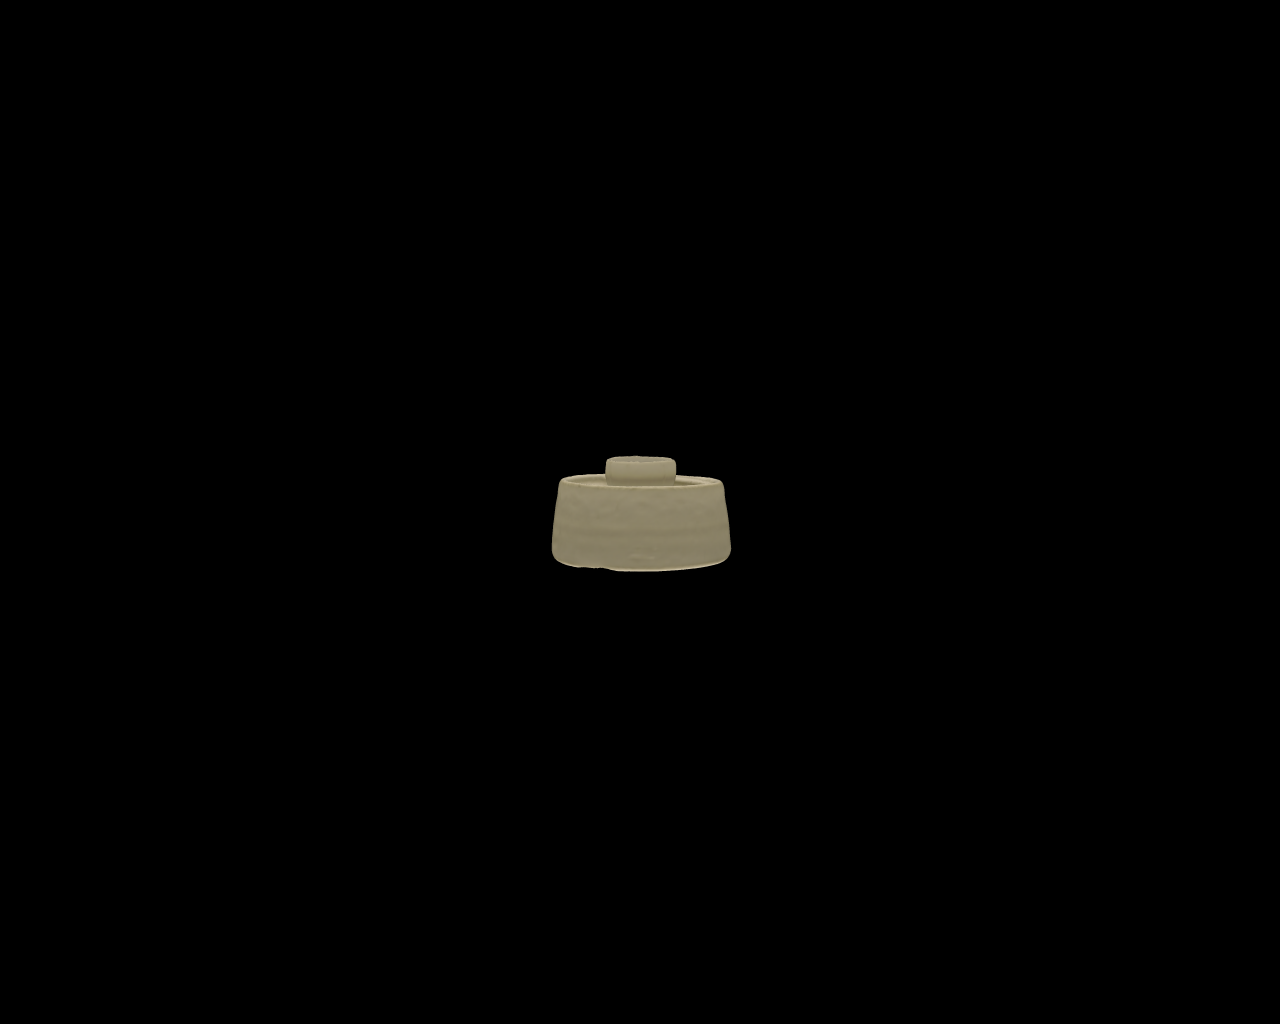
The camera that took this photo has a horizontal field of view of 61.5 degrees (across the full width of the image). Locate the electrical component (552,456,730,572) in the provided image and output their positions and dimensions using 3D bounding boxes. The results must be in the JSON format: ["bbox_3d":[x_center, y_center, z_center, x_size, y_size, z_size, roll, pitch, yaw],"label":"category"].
[{"bbox_3d":[0.001,-0.003,0.650,0.108,0.060,0.108,0,7,0],"label":"electrical component"}]
